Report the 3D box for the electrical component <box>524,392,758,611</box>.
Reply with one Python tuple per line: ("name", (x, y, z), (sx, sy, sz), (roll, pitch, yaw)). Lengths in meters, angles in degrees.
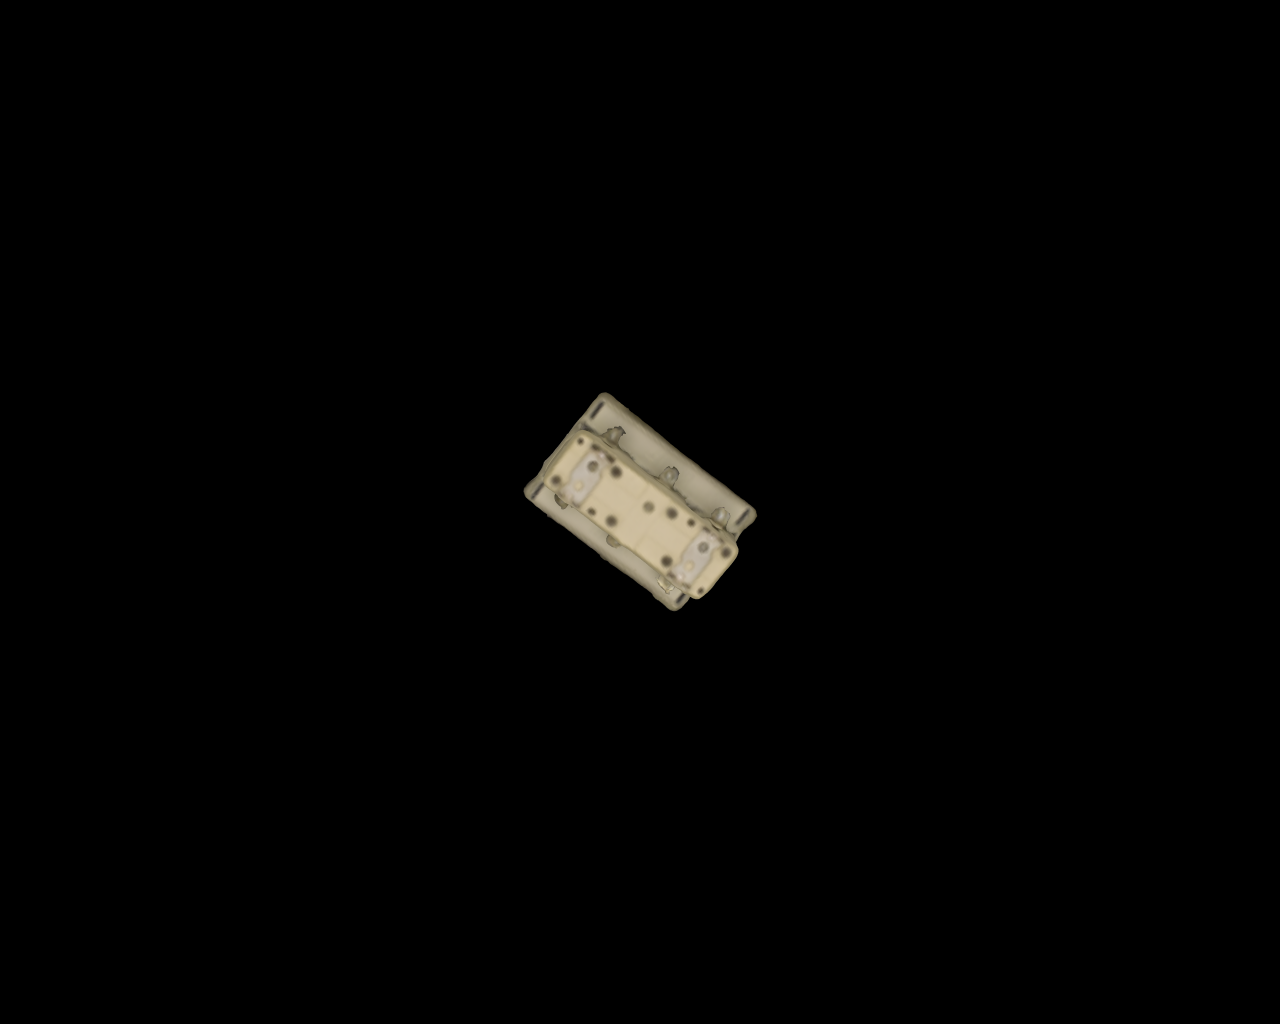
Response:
("electrical component", (0.001, -0.003, 0.650), (0.121, 0.078, 0.063), (38, 9, -7))
